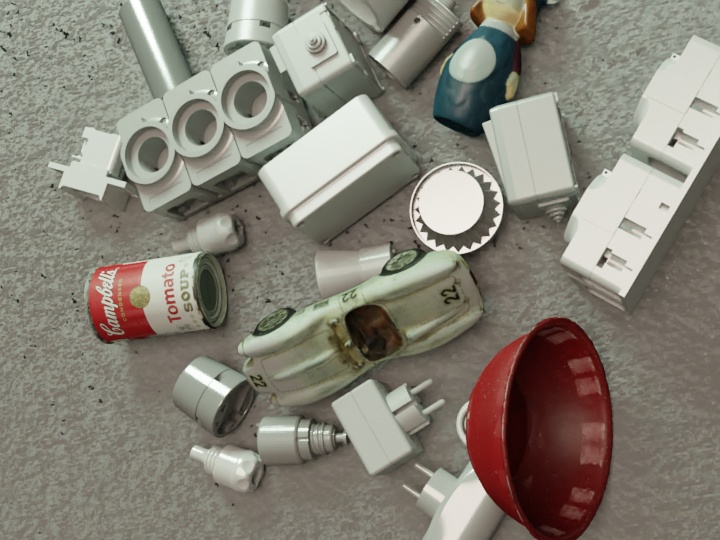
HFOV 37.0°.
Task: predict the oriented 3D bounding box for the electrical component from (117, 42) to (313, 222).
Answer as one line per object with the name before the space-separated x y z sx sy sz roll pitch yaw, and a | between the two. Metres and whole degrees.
electrical component | -0.124 -0.116 0.917 0.150 0.062 0.089 -26 74 18

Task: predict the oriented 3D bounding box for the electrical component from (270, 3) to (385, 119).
electrical component | -0.031 -0.170 0.890 0.061 0.096 0.061 -29 74 14

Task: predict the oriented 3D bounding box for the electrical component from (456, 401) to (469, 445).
electrical component | 0.095 0.118 0.822 0.048 0.062 0.048 -3 80 16

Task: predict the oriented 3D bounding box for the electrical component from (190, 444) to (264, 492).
electrical component | -0.112 0.160 0.890 0.061 0.035 0.035 16 86 21

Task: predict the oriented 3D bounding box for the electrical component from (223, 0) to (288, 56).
electrical component | -0.089 -0.210 0.936 0.055 0.055 0.047 0 77 16

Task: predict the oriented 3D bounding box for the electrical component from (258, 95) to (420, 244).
electrical component | -0.015 -0.079 0.880 0.113 0.078 0.057 -36 70 8

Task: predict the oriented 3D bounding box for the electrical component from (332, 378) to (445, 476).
electrical component | 0.030 0.115 0.849 0.077 0.047 0.065 -33 73 9

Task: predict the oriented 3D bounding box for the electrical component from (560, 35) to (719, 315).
electrical component | 0.218 -0.067 0.794 0.060 0.105 0.186 31 90 19

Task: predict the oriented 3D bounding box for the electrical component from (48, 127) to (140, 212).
electrical component | -0.231 -0.092 0.964 0.081 0.042 0.063 15 82 18

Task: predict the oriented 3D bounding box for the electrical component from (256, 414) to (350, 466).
electrical component | -0.047 0.137 0.872 0.078 0.040 0.040 -5 79 15

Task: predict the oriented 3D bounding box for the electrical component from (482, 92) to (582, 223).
electrical component | 0.137 -0.081 0.844 0.061 0.062 0.096 -13 77 14

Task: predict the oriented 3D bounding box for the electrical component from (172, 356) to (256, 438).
electrical component | -0.122 0.104 0.893 0.047 0.055 0.055 29 90 22

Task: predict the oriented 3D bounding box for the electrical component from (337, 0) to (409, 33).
electrical component | 0.003 -0.258 0.892 0.060 0.108 0.108 -44 72 -1

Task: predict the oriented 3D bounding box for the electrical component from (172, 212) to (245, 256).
electrical component | -0.133 -0.028 0.928 0.061 0.035 0.035 -16 77 15

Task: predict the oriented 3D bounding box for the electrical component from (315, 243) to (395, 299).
electrical component | 0.000 0.000 0.882 0.065 0.044 0.044 -10 78 10

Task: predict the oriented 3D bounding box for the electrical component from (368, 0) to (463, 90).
electrical component | 0.050 -0.196 0.898 0.043 0.043 0.081 44 94 18

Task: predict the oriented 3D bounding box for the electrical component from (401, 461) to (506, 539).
electrical component | 0.070 0.179 0.829 0.079 0.043 0.077 31 90 19
